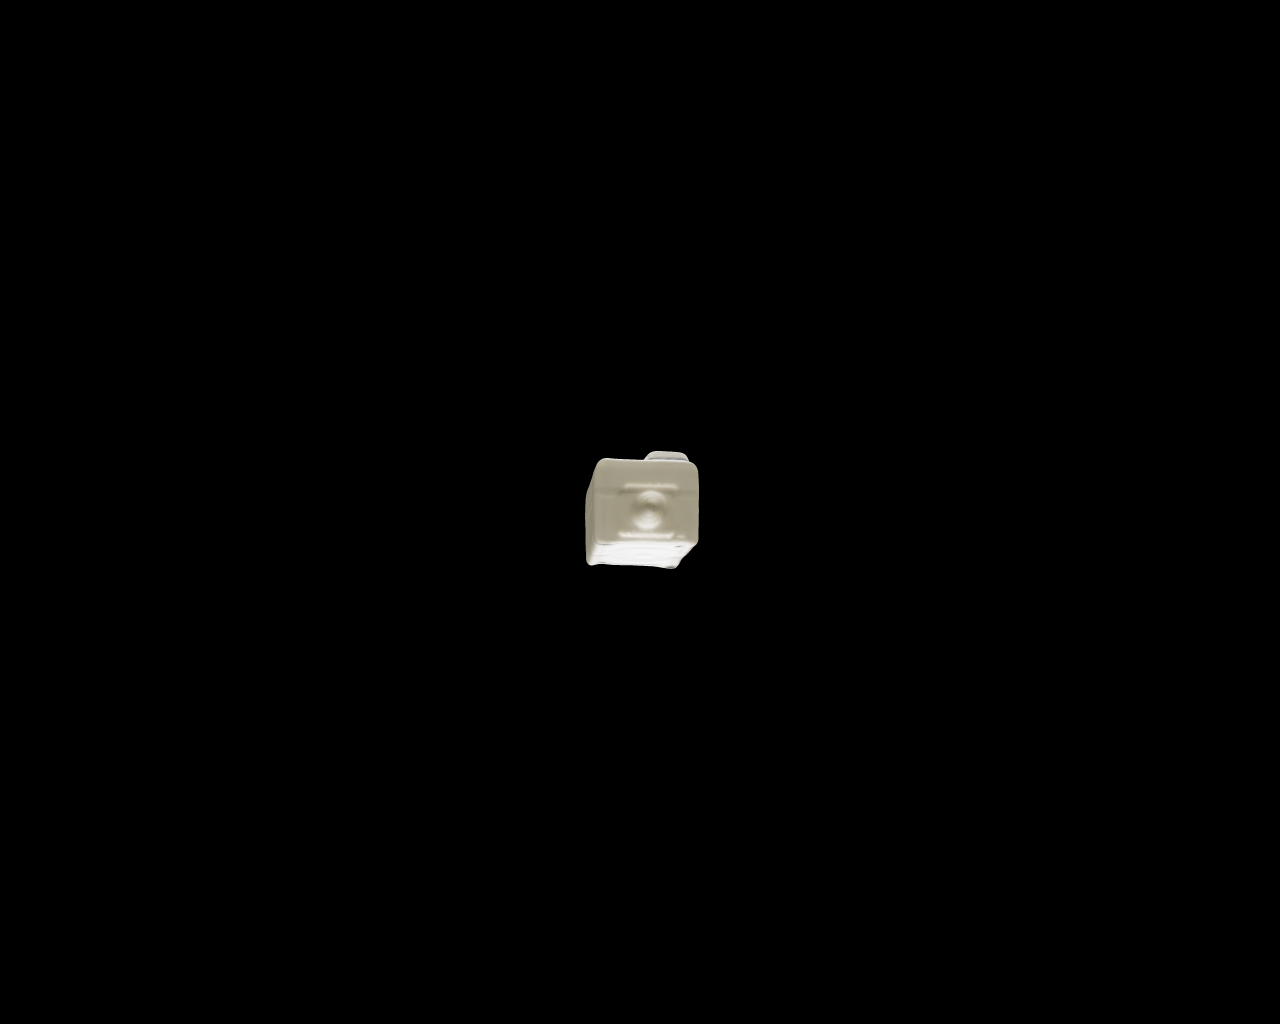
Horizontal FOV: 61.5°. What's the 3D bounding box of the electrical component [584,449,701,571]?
[{"bbox_3d":[0.001,-0.003,0.650,0.062,0.061,0.096,2,-14,-7],"label":"electrical component"}]
